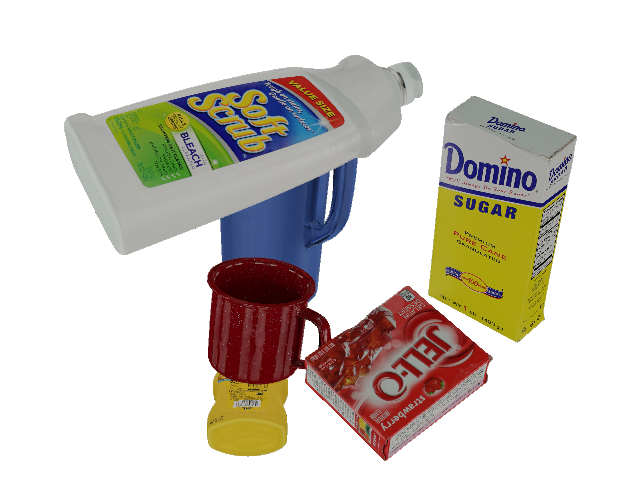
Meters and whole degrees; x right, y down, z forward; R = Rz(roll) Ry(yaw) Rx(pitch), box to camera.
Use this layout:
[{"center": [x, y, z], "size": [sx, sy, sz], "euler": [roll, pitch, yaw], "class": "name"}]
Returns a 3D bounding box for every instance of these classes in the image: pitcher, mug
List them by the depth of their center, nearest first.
[{"center": [-0.044, 0.074, 0.918], "size": [0.117, 0.081, 0.093], "euler": [17, 26, 21], "class": "mug"}, {"center": [-0.043, -0.048, 1.166], "size": [0.145, 0.243, 0.149], "euler": [0, 21, -8], "class": "pitcher"}]

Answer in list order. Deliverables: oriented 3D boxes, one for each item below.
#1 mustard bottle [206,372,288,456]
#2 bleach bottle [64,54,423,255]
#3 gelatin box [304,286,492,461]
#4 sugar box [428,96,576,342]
[{"center": [-0.089, 0.193, 1.347], "size": [0.096, 0.058, 0.191], "euler": [-2, 26, 0], "class": "mustard bottle"}, {"center": [-0.045, -0.080, 0.758], "size": [0.250, 0.103, 0.068], "euler": [-23, -25, -17], "class": "bleach bottle"}, {"center": [0.046, 0.077, 0.640], "size": [0.089, 0.030, 0.073], "euler": [-33, 57, -25], "class": "gelatin box"}, {"center": [0.136, -0.014, 0.827], "size": [0.093, 0.176, 0.048], "euler": [27, 47, 32], "class": "sugar box"}]
